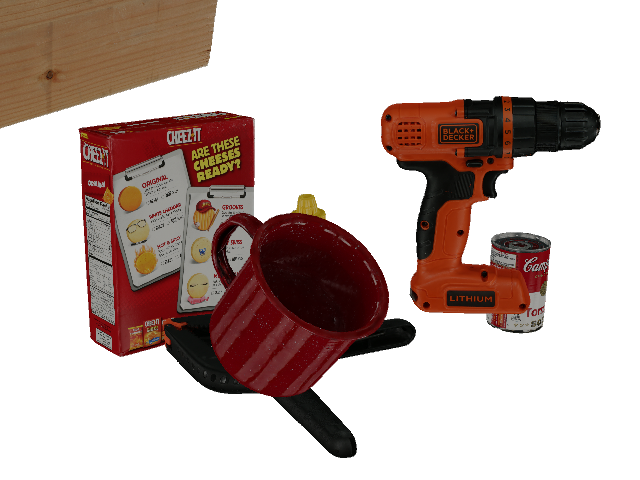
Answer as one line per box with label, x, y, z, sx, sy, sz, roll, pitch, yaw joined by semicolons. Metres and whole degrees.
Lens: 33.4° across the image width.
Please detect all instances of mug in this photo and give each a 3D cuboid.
mug;-0.026;0.035;0.662;0.093;0.117;0.082;-33;-14;-48

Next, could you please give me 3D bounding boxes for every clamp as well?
clamp;-0.031;0.095;0.893;0.210;0.036;0.164;16;35;24

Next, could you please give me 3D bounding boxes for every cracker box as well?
cracker box;-0.147;-0.011;1.045;0.163;0.214;0.072;-13;20;-39

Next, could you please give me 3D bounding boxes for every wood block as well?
wood block;-0.191;-0.171;0.845;0.205;0.091;0.090;-24;54;-36

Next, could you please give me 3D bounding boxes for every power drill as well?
power drill;0.146;-0.032;0.927;0.184;0.188;0.057;0;15;9

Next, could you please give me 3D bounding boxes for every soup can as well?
soup can;0.228;0.049;1.238;0.068;0.102;0.068;1;17;-1

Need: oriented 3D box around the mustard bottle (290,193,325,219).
mustard bottle;-0.010;0.039;1.224;0.096;0.192;0.058;-5;23;-3
